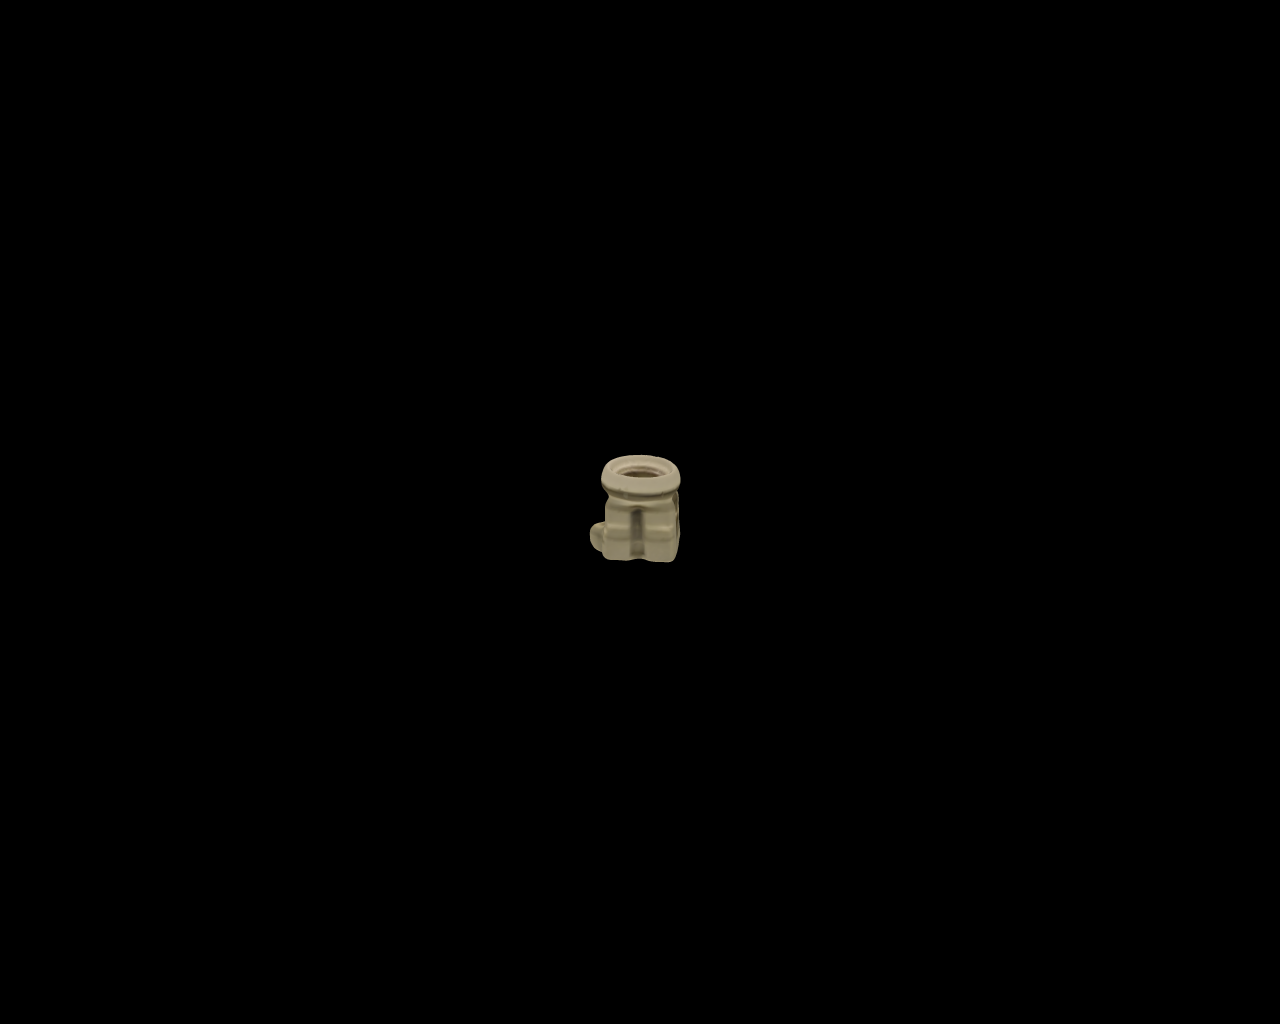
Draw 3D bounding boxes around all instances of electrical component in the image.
[{"bbox_3d":[0.001,-0.003,0.650,0.066,0.055,0.048,2,24,5],"label":"electrical component"}]
